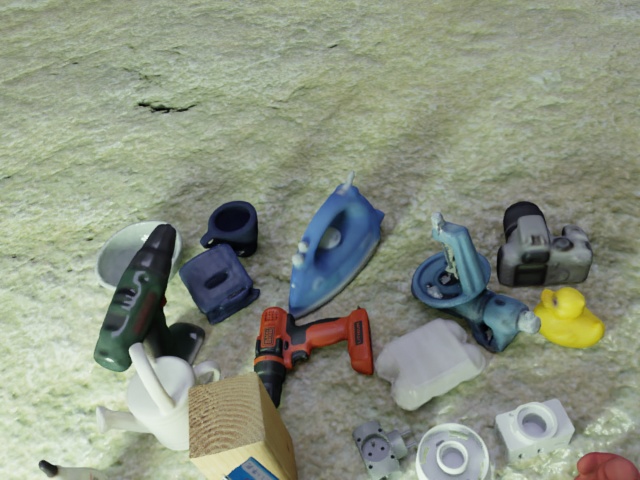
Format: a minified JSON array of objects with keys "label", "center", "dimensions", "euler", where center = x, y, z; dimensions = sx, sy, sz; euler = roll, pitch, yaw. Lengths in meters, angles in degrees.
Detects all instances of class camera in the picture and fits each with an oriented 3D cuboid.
[{"label":"camera","center":[0.361,-0.005,0.943],"dimensions":[0.143,0.101,0.137],"euler":[-3,49,10]}]

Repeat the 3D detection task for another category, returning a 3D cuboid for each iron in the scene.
[{"label":"iron","center":[0.009,0.004,0.987],"dimensions":[0.118,0.142,0.259],"euler":[20,56,27]}]

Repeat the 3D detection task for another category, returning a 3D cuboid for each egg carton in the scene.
[{"label":"egg carton","center":[0.161,0.182,0.847],"dimensions":[0.150,0.069,0.107],"euler":[-26,49,-10]}]

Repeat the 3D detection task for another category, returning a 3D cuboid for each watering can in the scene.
[{"label":"watering can","center":[-0.228,0.222,0.815],"dimensions":[0.100,0.194,0.173],"euler":[27,60,31]}]

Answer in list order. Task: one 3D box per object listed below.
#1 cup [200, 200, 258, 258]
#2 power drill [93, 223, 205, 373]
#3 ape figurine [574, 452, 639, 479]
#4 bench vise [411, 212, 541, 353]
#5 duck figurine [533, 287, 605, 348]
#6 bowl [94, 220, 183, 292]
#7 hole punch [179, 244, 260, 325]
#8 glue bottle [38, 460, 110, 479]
[{"label":"cup","center":[-0.161,-0.004,1.062],"dimensions":[0.118,0.095,0.091],"euler":[-38,52,-20]},{"label":"power drill","center":[-0.258,0.119,0.902],"dimensions":[0.075,0.209,0.230],"euler":[7,52,18]},{"label":"ape figurine","center":[0.357,0.290,0.696],"dimensions":[0.076,0.092,0.077],"euler":[-13,48,1]},{"label":"bench vise","center":[0.228,0.053,0.843],"dimensions":[0.206,0.220,0.121],"euler":[13,54,23]},{"label":"duck figurine","center":[0.373,0.108,0.853],"dimensions":[0.104,0.086,0.078],"euler":[25,59,30]},{"label":"bowl","center":[-0.326,0.045,1.070],"dimensions":[0.167,0.075,0.167],"euler":[-6,49,7]},{"label":"hole punch","center":[-0.175,0.075,1.000],"dimensions":[0.109,0.091,0.100],"euler":[-32,50,-15]},{"label":"glue bottle","center":[-0.323,0.329,0.758],"dimensions":[0.037,0.173,0.078],"euler":[-24,49,-8]}]
